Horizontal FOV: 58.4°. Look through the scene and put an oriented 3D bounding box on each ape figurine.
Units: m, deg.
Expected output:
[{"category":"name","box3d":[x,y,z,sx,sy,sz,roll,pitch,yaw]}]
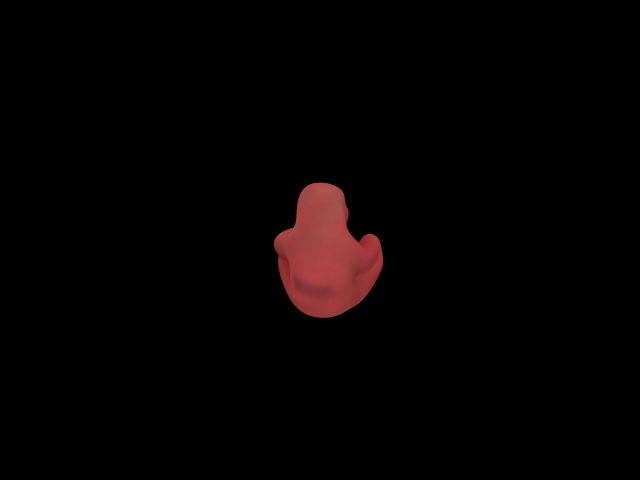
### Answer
[{"category":"ape figurine","box3d":[0.004,0.001,0.400,0.077,0.092,0.076,13,38,18]}]
